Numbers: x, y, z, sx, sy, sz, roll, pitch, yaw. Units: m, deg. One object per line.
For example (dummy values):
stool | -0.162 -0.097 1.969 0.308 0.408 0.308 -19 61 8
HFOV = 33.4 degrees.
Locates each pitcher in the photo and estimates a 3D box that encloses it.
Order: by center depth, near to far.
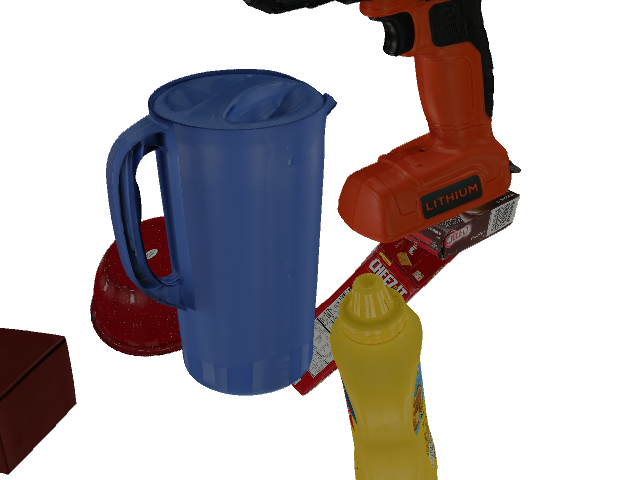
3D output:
pitcher | -0.069 -0.001 0.831 0.149 0.243 0.145 5 27 9

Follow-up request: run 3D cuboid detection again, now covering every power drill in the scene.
power drill | 0.043 -0.095 0.577 0.184 0.188 0.057 -21 36 -24

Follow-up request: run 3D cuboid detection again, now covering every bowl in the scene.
bowl | -0.150 0.029 0.998 0.162 0.162 0.055 0 -42 21

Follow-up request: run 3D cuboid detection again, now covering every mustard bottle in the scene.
mustard bottle | 0.041 0.095 0.693 0.058 0.191 0.096 -4 42 7

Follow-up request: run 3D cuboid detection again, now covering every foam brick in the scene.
foam brick | -0.197 0.097 0.664 0.053 0.051 0.078 7 29 21

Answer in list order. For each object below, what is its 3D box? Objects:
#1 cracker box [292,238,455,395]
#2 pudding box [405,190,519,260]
cracker box | 0.054 0.070 1.260 0.214 0.072 0.164 -46 -6 30
pudding box | 0.122 -0.031 1.033 0.113 0.039 0.090 -22 41 -39
